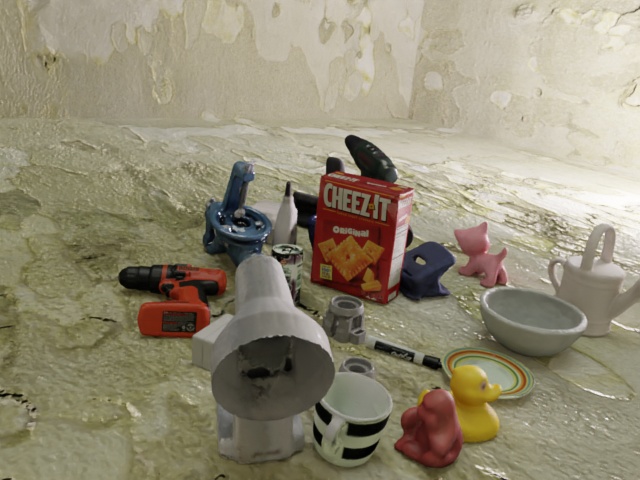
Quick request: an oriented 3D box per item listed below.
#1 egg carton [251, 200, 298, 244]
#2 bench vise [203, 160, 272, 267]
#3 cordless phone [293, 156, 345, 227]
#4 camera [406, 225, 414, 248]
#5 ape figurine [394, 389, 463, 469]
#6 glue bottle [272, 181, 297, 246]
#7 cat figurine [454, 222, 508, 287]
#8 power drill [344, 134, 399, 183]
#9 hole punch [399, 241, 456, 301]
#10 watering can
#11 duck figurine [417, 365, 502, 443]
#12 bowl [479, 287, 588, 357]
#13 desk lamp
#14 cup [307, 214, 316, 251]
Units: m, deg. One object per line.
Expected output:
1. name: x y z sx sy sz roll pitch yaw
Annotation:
1. egg carton: -0.118 -0.045 1.333 0.107 0.069 0.150 10 20 11
2. bench vise: -0.182 -0.061 1.137 0.206 0.220 0.122 19 24 33
3. cordless phone: 0.004 -0.121 1.407 0.147 0.185 0.094 17 23 30
4. camera: 0.151 -0.036 1.336 0.143 0.101 0.136 -1 21 -17
5. ape figurine: 0.130 0.211 0.655 0.076 0.092 0.077 4 20 -5
6. glue bottle: -0.068 -0.035 1.165 0.037 0.173 0.078 10 20 12
7. cat figurine: 0.339 0.022 1.201 0.067 0.118 0.127 -9 24 -34
8. power drill: 0.118 -0.155 1.500 0.076 0.208 0.228 -5 22 -28
9. hole punch: 0.197 0.056 1.107 0.101 0.091 0.108 -2 21 -21
10. watering can: 0.489 0.066 1.009 0.172 0.194 0.101 15 22 26
11. duck figurine: 0.177 0.197 0.717 0.104 0.086 0.077 8 20 6
12. bowl: 0.338 0.142 0.931 0.167 0.075 0.167 5 20 -2
13. desk lamp: -0.064 0.137 0.626 0.118 0.213 0.203 1 20 -14
14. cup: 0.011 0.004 1.194 0.091 0.095 0.118 13 21 19
